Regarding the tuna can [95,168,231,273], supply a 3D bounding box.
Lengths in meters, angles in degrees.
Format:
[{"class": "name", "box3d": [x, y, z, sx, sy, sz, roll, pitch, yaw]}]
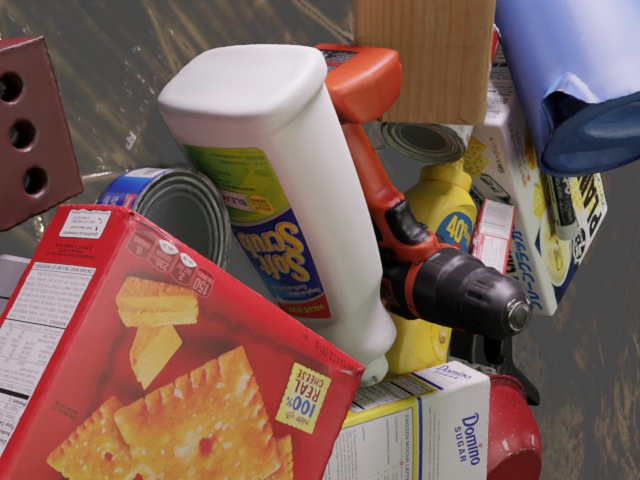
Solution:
[{"class": "tuna can", "box3d": [-0.089, 0.002, 0.598, 0.085, 0.034, 0.086, -11, 103, -54]}]

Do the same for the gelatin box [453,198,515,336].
[{"class": "gelatin box", "box3d": [0.132, 0.022, 0.879, 0.073, 0.030, 0.089, 105, 1, -53]}]

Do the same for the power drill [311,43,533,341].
[{"class": "power drill", "box3d": [0.045, -0.028, 0.676, 0.057, 0.185, 0.187, -35, 118, -22]}]

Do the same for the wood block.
[{"class": "wood block", "box3d": [0.069, -0.184, 0.683, 0.090, 0.091, 0.206, -80, 171, -49]}]

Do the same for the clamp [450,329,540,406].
[{"class": "clamp", "box3d": [0.146, 0.125, 0.950, 0.120, 0.039, 0.171, -56, 131, -39]}]

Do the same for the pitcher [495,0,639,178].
[{"class": "pitcher", "box3d": [0.204, -0.179, 0.841, 0.149, 0.145, 0.243, 72, 2, -68]}]

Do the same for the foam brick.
[{"class": "foam brick", "box3d": [-0.152, -0.048, 0.487, 0.052, 0.051, 0.078, -35, 122, -47]}]

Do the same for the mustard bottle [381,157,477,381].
[{"class": "mustard bottle", "box3d": [0.082, 0.019, 0.824, 0.096, 0.058, 0.191, 37, 64, -59]}]

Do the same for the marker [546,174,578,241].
[{"class": "marker", "box3d": [0.200, -0.054, 0.900, 0.020, 0.020, 0.121, -47, 130, -41]}]

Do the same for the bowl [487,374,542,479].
[{"class": "bowl", "box3d": [0.127, 0.189, 0.858, 0.161, 0.055, 0.162, -23, 132, -29]}]

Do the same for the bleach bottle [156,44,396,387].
[{"class": "bleach bottle", "box3d": [-0.004, 0.001, 0.659, 0.068, 0.103, 0.250, -52, 133, -31]}]

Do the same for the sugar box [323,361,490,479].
[{"class": "sugar box", "box3d": [0.037, 0.149, 0.734, 0.175, 0.048, 0.093, -11, 109, -33]}]

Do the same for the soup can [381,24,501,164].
[{"class": "soup can", "box3d": [0.092, -0.118, 0.812, 0.068, 0.069, 0.102, 42, 61, -49]}]

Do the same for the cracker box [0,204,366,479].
[{"class": "cracker box", "box3d": [-0.085, 0.115, 0.474, 0.164, 0.072, 0.213, 38, 65, -37]}]
